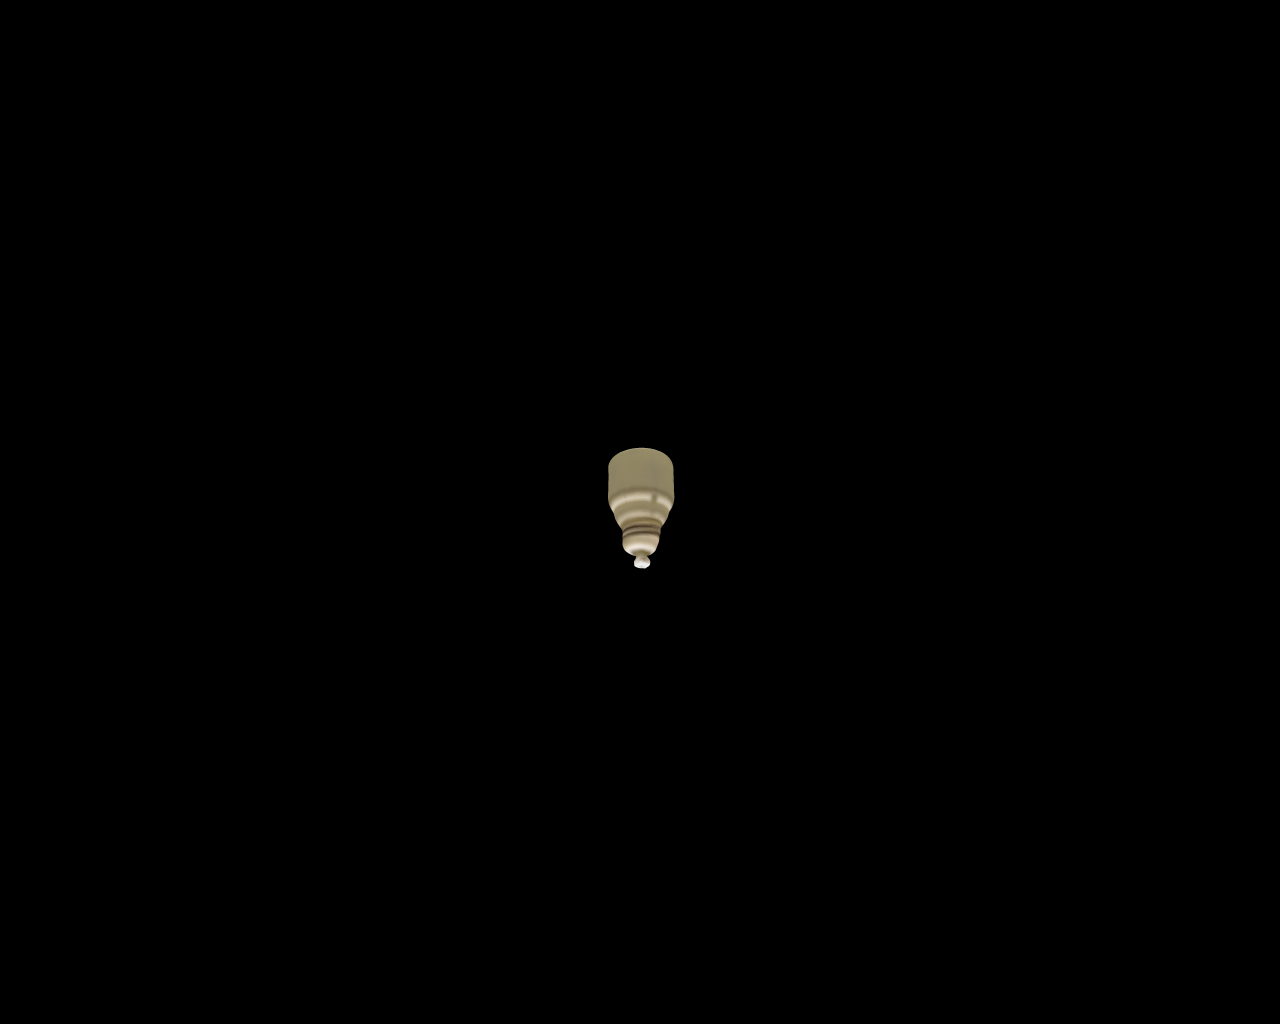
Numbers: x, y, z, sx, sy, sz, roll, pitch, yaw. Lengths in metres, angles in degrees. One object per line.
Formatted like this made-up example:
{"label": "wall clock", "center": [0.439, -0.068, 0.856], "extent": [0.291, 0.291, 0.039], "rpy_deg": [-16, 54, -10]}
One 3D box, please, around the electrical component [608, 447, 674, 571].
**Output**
{"label": "electrical component", "center": [0.001, -0.003, 0.650], "extent": [0.040, 0.078, 0.040], "rpy_deg": [0, -27, 0]}
